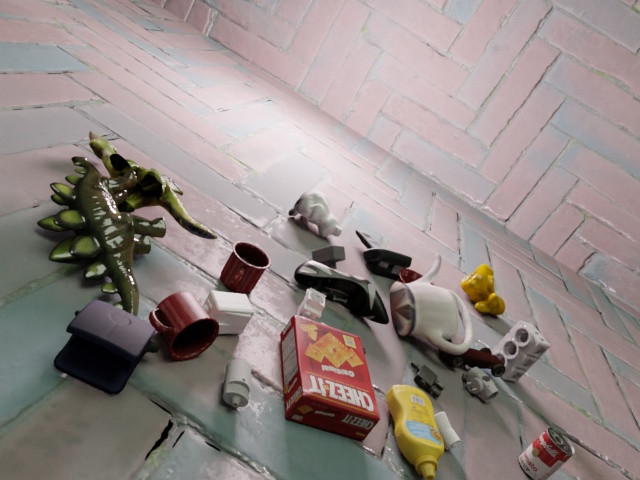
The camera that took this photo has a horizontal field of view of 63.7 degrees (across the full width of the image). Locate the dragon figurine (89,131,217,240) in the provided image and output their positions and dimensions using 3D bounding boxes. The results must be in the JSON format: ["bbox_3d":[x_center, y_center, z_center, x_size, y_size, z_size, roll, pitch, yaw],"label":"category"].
[{"bbox_3d":[-0.393,-0.130,1.223,0.410,0.121,0.245,33,15,-2],"label":"dragon figurine"}]

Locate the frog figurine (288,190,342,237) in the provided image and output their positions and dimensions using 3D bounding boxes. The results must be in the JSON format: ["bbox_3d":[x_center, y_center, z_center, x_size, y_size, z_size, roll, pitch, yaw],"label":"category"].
[{"bbox_3d":[0.005,-0.080,1.586,0.161,0.123,0.136,29,0,23],"label":"frog figurine"}]

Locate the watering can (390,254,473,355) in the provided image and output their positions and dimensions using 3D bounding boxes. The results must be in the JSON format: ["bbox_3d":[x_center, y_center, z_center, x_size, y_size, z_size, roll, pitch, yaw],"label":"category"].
[{"bbox_3d":[0.290,0.159,1.405,0.224,0.101,0.356,9,41,-17],"label":"watering can"}]
